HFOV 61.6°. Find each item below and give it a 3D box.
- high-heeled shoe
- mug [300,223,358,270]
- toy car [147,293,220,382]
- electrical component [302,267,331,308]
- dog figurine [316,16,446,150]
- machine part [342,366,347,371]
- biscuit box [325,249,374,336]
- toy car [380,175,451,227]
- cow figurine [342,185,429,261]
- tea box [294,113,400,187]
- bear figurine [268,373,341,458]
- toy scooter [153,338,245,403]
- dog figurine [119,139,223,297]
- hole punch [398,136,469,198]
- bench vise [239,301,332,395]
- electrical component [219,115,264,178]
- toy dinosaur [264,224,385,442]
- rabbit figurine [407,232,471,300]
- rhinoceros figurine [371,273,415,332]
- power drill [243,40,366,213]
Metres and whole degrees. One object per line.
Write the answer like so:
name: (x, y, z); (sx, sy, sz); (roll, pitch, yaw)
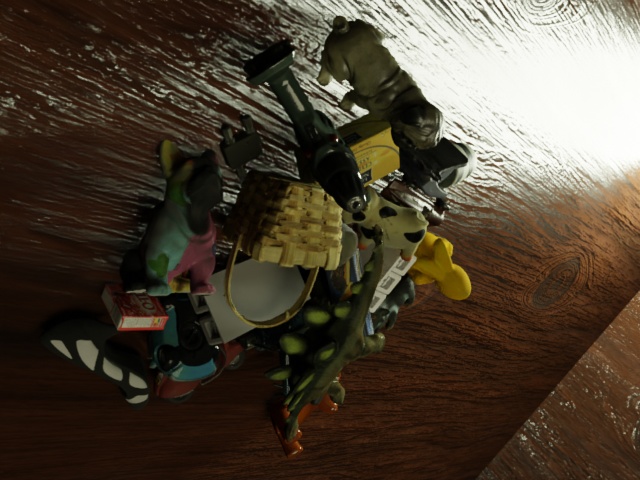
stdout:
high-heeled shoe: (-0.359, 0.215, 0.874); (0.145, 0.086, 0.248); (-8, 128, -24)
mug: (-0.002, -0.003, 0.952); (0.109, 0.107, 0.080); (-44, 138, 7)
toy car: (-0.241, 0.158, 0.888); (0.103, 0.161, 0.109); (-24, 164, 34)
electrical component: (-0.001, 0.093, 1.039); (0.045, 0.102, 0.078); (-21, 151, 36)
dog figurine: (0.096, -0.228, 0.778); (0.121, 0.191, 0.172); (-49, 138, 6)
machine part: (0.013, 0.251, 1.219); (0.179, 0.056, 0.179); (-22, 136, -23)
biscuit box: (0.057, 0.108, 1.045); (0.063, 0.059, 0.202); (-10, 102, 16)
toy car: (0.193, -0.069, 1.088); (0.089, 0.053, 0.202); (-41, 144, 21)
cow figurine: (0.109, -0.042, 0.993); (0.195, 0.085, 0.127); (16, 131, -16)
tea box: (0.049, -0.137, 0.910); (0.170, 0.068, 0.098); (-31, 137, -16)
bear figurine: (-0.017, 0.402, 1.271); (0.196, 0.132, 0.120); (-18, 138, -20)
toy scooter: (-0.222, 0.211, 0.979); (0.184, 0.075, 0.135); (-25, 137, -26)
dog figurine: (-0.208, -0.028, 0.776); (0.108, 0.192, 0.219); (9, 83, -40)
hole punch: (0.187, -0.134, 0.984); (0.116, 0.142, 0.092); (-13, 145, -34)
bench vise: (-0.057, 0.216, 1.067); (0.223, 0.129, 0.240); (-26, 121, -50)
electrical component: (-0.116, -0.139, 0.809); (0.063, 0.021, 0.093); (-30, 137, -16)
toy dinosaur: (0.023, 0.174, 0.922); (0.198, 0.105, 0.471); (-2, 122, -54)
rabbit figurine: (0.259, 0.054, 1.164); (0.122, 0.173, 0.162); (-39, 144, 0)
rhinoceros figurine: (0.140, 0.153, 1.190); (0.190, 0.073, 0.112); (-42, 160, -19)
power drill: (-0.014, -0.161, 0.736); (0.086, 0.232, 0.207); (-36, 122, 10)
